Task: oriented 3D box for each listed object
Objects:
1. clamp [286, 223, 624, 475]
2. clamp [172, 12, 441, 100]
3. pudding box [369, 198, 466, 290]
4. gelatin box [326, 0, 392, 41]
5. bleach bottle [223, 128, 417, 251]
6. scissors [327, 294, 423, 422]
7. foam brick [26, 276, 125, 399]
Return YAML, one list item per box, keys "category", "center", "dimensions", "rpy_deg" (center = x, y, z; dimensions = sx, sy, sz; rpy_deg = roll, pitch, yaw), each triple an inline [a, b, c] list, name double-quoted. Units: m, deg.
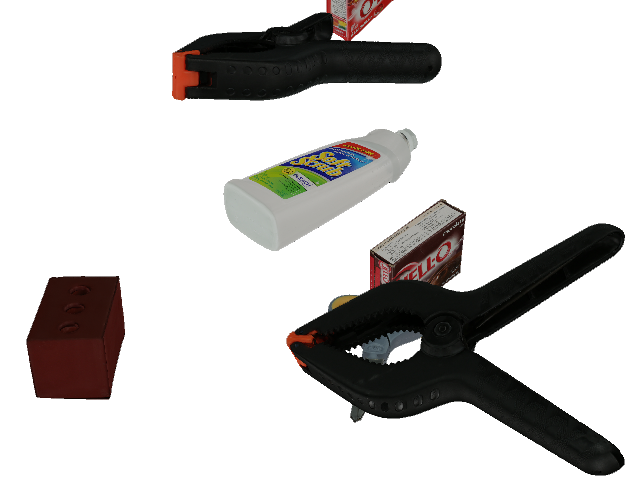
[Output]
- category: "clamp"
  center: [0.084, 0.055, 0.640]
  dimensions: [0.210, 0.164, 0.036]
  rpy_deg: [2, -40, 25]
- category: "clamp"
  center: [-0.023, -0.117, 0.673]
  dimensions: [0.171, 0.039, 0.120]
  rpy_deg: [-9, 21, -30]
- category: "pudding box"
  center: [0.100, 0.022, 1.109]
  dimensions: [0.039, 0.090, 0.113]
  rpy_deg: [34, 55, 30]
- category: "gelatin box"
  center: [0.042, -0.235, 0.962]
  dimensions: [0.030, 0.089, 0.073]
  rpy_deg: [32, -30, 22]
- category: "bleach bottle"
  center: [0.013, -0.077, 1.277]
  dimensions: [0.250, 0.068, 0.103]
  rpy_deg: [-30, 45, -31]
- category: "scissors"
  center: [0.027, 0.083, 0.832]
  dimensions: [0.096, 0.016, 0.201]
  rpy_deg: [10, 23, 24]
- category: "foam brick"
  center: [-0.170, 0.067, 0.749]
  dimensions: [0.053, 0.051, 0.078]
  rpy_deg: [0, 32, -2]
